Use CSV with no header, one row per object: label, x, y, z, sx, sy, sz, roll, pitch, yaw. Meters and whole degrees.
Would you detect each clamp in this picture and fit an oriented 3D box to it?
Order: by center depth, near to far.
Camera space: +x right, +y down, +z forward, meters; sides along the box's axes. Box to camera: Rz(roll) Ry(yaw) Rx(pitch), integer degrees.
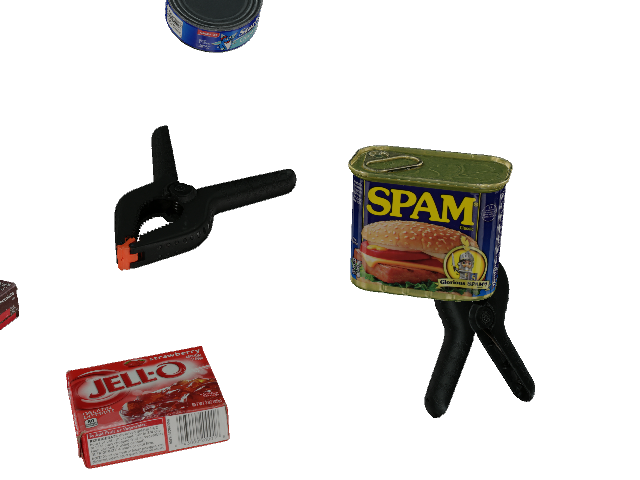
clamp,0.132,0.078,0.967,0.120,0.171,0.039,-14,1,-37
clamp,-0.144,-0.043,1.045,0.165,0.036,0.209,24,42,22

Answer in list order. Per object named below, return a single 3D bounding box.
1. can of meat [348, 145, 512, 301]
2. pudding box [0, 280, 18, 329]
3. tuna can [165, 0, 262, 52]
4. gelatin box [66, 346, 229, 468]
can of meat,0.069,-0.011,0.693,0.102,0.084,0.057,7,24,13
pudding box,-0.331,0.060,0.912,0.114,0.039,0.090,9,26,19
tuna can,-0.096,-0.209,0.951,0.086,0.086,0.034,0,-31,-12
gelatin box,-0.107,0.100,0.653,0.089,0.030,0.073,-9,25,-15
